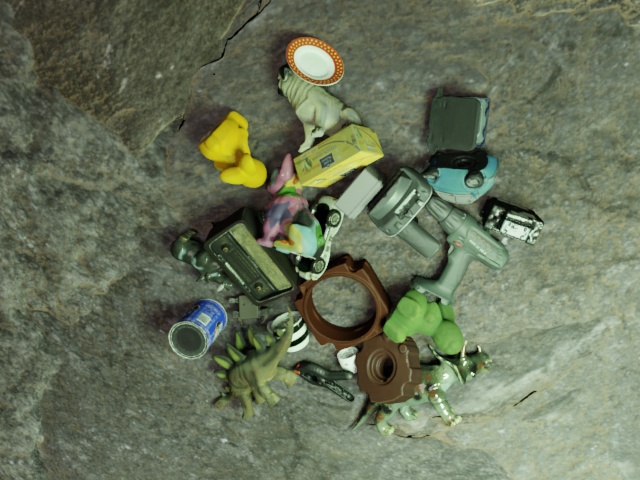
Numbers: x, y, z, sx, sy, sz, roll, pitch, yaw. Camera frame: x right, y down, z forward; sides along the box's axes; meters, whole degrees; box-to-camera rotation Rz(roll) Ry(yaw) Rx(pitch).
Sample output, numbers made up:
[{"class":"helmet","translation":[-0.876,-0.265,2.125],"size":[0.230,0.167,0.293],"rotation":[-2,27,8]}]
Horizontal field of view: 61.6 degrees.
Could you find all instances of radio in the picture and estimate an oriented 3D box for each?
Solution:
[{"class":"radio","translation":[-0.163,0.045,1.287],"size":[0.131,0.073,0.229],"rotation":[-28,114,20]}]

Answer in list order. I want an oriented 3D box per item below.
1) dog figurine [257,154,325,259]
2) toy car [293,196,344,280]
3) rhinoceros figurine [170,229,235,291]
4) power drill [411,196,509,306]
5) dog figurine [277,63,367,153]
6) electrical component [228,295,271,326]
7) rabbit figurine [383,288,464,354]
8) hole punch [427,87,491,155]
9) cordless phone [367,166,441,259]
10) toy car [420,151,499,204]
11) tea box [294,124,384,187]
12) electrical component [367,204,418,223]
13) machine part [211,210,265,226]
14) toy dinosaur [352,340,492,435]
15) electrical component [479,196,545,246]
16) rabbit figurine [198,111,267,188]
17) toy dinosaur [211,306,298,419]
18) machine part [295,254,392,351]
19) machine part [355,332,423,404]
[{"class":"dog figurine","translation":[-0.055,-0.077,1.204],"size":[0.192,0.108,0.219],"rotation":[9,85,41]},{"class":"toy car","translation":[-0.003,-0.004,1.252],"size":[0.074,0.056,0.201],"rotation":[22,96,40]},{"class":"rhinoceros figurine","translation":[-0.289,0.055,1.342],"size":[0.190,0.073,0.112],"rotation":[33,109,-1]},{"class":"power drill","translation":[0.292,0.033,1.227],"size":[0.232,0.086,0.207],"rotation":[29,103,-5]},{"class":"dog figurine","translation":[0.004,-0.302,1.174],"size":[0.121,0.172,0.190],"rotation":[-30,72,50]},{"class":"electrical component","translation":[-0.180,0.179,1.379],"size":[0.102,0.045,0.078],"rotation":[-12,76,11]},{"class":"rabbit figurine","translation":[0.254,0.199,1.243],"size":[0.170,0.159,0.121],"rotation":[35,115,15]},{"class":"hole punch","translation":[0.297,-0.250,1.140],"size":[0.116,0.092,0.142],"rotation":[17,116,36]},{"class":"cordless phone","translation":[0.207,-0.053,1.158],"size":[0.184,0.089,0.146],"rotation":[38,110,-4]},{"class":"toy car","translation":[0.302,-0.128,1.161],"size":[0.162,0.109,0.102],"rotation":[3,129,22]},{"class":"tea box","translation":[0.039,-0.178,1.164],"size":[0.170,0.098,0.068],"rotation":[-27,76,36]},{"class":"electrical component","translation":[0.169,-0.068,1.231],"size":[0.119,0.048,0.074],"rotation":[4,108,10]},{"class":"machine part","translation":[-0.197,-0.032,1.317],"size":[0.139,0.039,0.084],"rotation":[-5,112,10]},{"class":"toy dinosaur","translation":[0.221,0.365,1.329],"size":[0.405,0.131,0.192],"rotation":[-20,86,24]},{"class":"electrical component","translation":[0.409,-0.041,1.149],"size":[0.115,0.134,0.058],"rotation":[19,109,6]},{"class":"rabbit figurine","translation":[-0.181,-0.187,1.219],"size":[0.122,0.162,0.173],"rotation":[-38,115,7]},{"class":"toy dinosaur","translation":[-0.163,0.321,1.357],"size":[0.198,0.105,0.471],"rotation":[46,126,-2]},{"class":"machine part","translation":[0.056,0.152,1.302],"size":[0.201,0.087,0.201],"rotation":[-27,100,16]},{"class":"machine part","translation":[0.161,0.305,1.286],"size":[0.179,0.056,0.179],"rotation":[-16,67,40]}]
